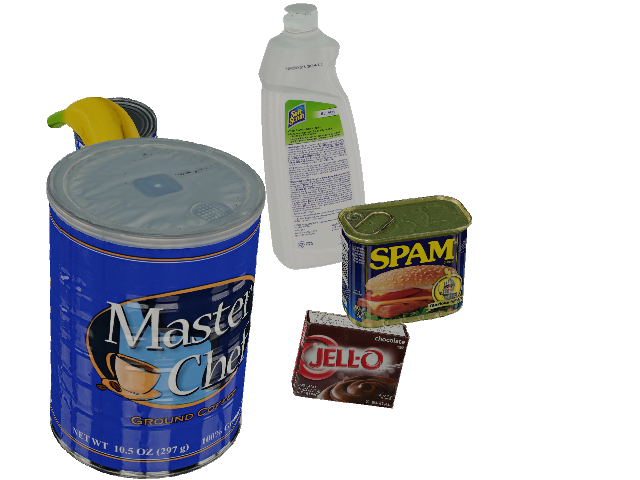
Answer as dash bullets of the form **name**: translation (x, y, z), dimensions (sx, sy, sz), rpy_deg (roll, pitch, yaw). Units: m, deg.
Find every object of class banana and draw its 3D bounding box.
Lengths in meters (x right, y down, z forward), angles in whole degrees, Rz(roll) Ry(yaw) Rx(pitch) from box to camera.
- **banana**: translation (-0.148, -0.040, 0.742), dimensions (0.037, 0.198, 0.070), rpy_deg (17, -53, -37)

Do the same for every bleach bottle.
- **bleach bottle**: translation (-0.005, -0.099, 1.014), dimensions (0.102, 0.251, 0.068), rpy_deg (-12, 29, -17)

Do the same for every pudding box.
- **pudding box**: translation (0.032, 0.128, 1.152), dimensions (0.113, 0.090, 0.039), rpy_deg (8, 23, -8)

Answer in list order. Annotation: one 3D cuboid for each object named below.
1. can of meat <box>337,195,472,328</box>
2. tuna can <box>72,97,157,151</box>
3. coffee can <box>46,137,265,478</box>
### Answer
- **can of meat**: translation (0.066, 0.018, 0.850), dimensions (0.102, 0.084, 0.057), rpy_deg (-8, 30, -11)
- **tuna can**: translation (-0.211, -0.108, 1.099), dimensions (0.086, 0.034, 0.086), rpy_deg (2, 44, -2)
- **coffee can**: translation (-0.085, 0.033, 0.538), dimensions (0.102, 0.140, 0.103), rpy_deg (6, 29, -3)
